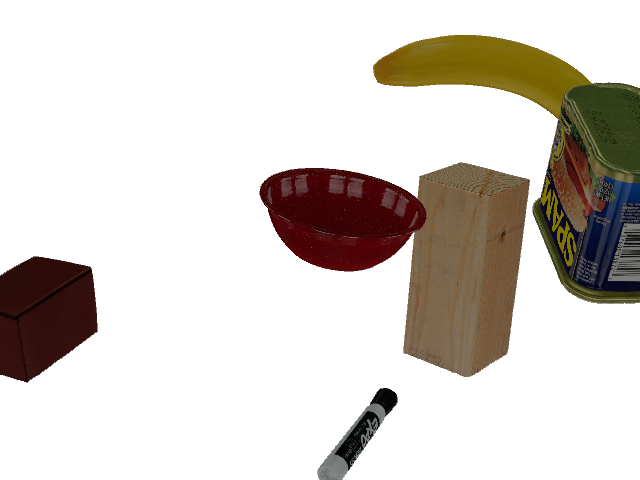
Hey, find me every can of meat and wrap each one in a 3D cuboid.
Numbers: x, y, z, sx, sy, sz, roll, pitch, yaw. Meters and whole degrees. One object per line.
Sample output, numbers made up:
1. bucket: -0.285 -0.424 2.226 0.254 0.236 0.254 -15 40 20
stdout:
1. can of meat: 0.161 -0.029 0.596 0.057 0.084 0.102 0 37 -5

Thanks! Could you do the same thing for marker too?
1. marker: 0.031 0.149 0.829 0.020 0.020 0.121 0 23 28

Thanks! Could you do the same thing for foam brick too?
1. foam brick: -0.199 0.052 0.735 0.053 0.051 0.078 11 28 27

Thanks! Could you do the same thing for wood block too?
1. wood block: 0.158 0.030 1.166 0.090 0.206 0.090 18 24 35

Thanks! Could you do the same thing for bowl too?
1. bowl: 0.018 -0.015 1.028 0.162 0.055 0.162 8 25 -4

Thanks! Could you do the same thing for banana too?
1. banana: 0.140 -0.116 0.799 0.197 0.069 0.037 22 -3 -7
